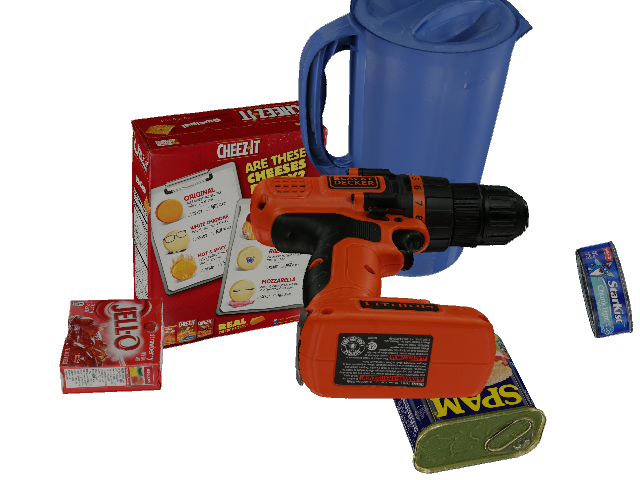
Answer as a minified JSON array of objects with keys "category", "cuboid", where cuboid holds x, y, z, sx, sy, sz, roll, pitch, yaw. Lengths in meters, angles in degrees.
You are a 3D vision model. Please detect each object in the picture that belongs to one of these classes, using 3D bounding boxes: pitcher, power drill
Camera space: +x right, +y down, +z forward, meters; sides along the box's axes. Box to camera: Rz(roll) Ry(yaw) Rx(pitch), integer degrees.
[{"category":"pitcher","cuboid":[0.072,-0.089,0.895,0.149,0.243,0.144,21,42,19]},{"category":"power drill","cuboid":[0.050,0.018,0.643,0.184,0.057,0.187,-1,29,-4]}]

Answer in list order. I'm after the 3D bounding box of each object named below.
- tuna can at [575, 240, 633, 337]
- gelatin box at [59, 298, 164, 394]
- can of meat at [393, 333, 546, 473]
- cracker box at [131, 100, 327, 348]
[{"category":"tuna can","cuboid":[0.259,0.045,0.976,0.034,0.086,0.086,-12,-2,10]},{"category":"gelatin box","cuboid":[-0.157,0.078,0.817,0.073,0.030,0.089,-1,31,-5]},{"category":"can of meat","cuboid":[0.108,0.122,0.817,0.102,0.057,0.084,-8,43,-12]},{"category":"cracker box","cuboid":[-0.088,-0.014,0.983,0.164,0.214,0.072,-10,36,-22]}]
